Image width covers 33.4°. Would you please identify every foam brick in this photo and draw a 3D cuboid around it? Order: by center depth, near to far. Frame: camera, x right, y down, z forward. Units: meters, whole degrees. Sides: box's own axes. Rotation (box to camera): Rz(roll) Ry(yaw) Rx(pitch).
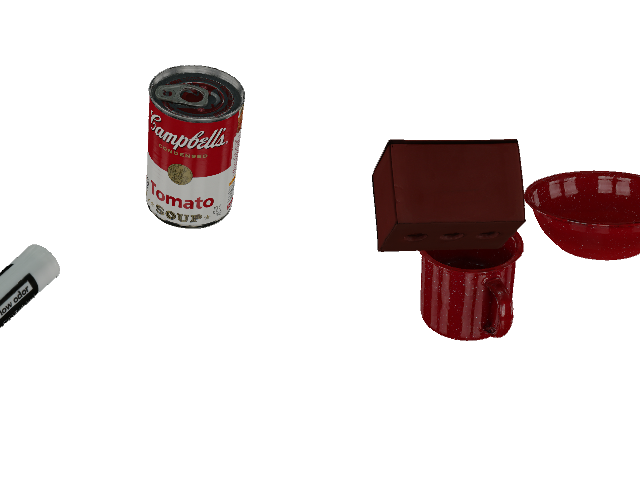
[{"bbox_3d":[0.073,-0.025,0.620,0.078,0.051,0.053,-2,-19,-9],"label":"foam brick"}]

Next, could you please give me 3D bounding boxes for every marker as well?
[{"bbox_3d":[-0.158,0.044,0.457,0.020,0.020,0.121,0,36,38],"label":"marker"}]

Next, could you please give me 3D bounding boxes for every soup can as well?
[{"bbox_3d":[-0.094,-0.068,0.784,0.068,0.102,0.068,6,41,-5],"label":"soup can"}]

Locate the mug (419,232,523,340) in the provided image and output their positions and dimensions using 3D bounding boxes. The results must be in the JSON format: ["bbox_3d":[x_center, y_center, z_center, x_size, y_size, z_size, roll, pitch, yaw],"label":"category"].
[{"bbox_3d":[0.135,0.040,0.939,0.093,0.081,0.117,-15,35,-19],"label":"mug"}]

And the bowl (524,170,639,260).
[{"bbox_3d":[0.293,-0.022,1.109,0.162,0.055,0.162,-3,23,1],"label":"bowl"}]
